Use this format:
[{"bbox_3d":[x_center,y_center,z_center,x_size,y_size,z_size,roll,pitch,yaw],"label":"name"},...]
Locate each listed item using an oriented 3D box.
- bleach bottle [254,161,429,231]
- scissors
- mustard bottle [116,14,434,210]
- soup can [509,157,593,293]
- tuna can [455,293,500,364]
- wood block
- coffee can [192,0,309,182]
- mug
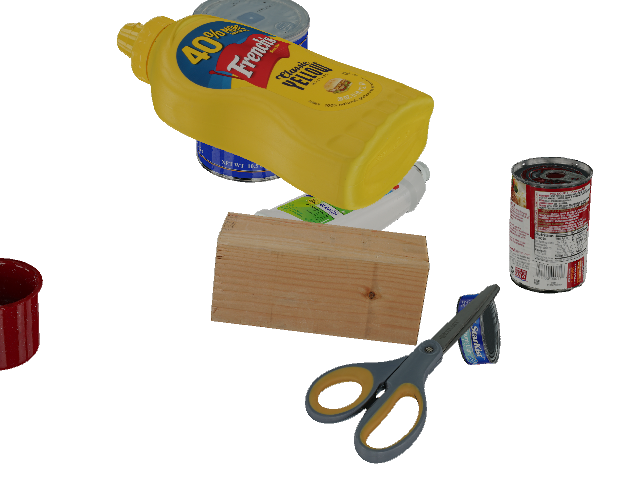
[{"bbox_3d":[0.039,-0.043,1.333,0.103,0.068,0.250,28,44,36],"label":"bleach bottle"},{"bbox_3d":[0.059,0.085,0.789,0.096,0.016,0.201,12,40,20],"label":"scissors"},{"bbox_3d":[-0.038,-0.085,0.612,0.192,0.058,0.096,25,42,22],"label":"mustard bottle"},{"bbox_3d":[0.199,-0.013,0.924,0.068,0.102,0.068,-3,24,1],"label":"soup can"},{"bbox_3d":[0.189,0.106,1.279,0.034,0.086,0.086,-7,-3,21],"label":"tuna can"},{"bbox_3d":[-0.001,0.038,1.078,0.206,0.091,0.090,7,20,0],"label":"wood block"},{"bbox_3d":[-0.063,-0.139,0.969,0.103,0.140,0.103,2,36,-2],"label":"coffee can"},{"bbox_3d":[-0.325,0.081,1.054,0.093,0.081,0.117,8,30,4],"label":"mug"}]
